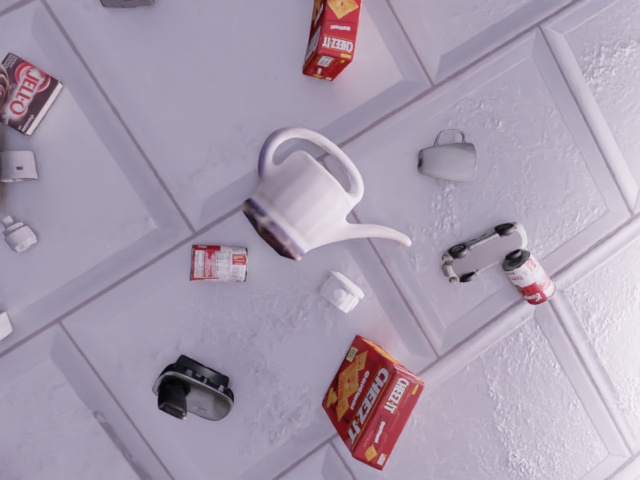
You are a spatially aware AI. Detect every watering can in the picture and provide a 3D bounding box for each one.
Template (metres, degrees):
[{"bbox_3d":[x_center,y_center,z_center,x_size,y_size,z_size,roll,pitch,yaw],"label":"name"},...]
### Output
[{"bbox_3d":[0.003,-0.049,0.978,0.225,0.104,0.345,-45,102,-6],"label":"watering can"}]
